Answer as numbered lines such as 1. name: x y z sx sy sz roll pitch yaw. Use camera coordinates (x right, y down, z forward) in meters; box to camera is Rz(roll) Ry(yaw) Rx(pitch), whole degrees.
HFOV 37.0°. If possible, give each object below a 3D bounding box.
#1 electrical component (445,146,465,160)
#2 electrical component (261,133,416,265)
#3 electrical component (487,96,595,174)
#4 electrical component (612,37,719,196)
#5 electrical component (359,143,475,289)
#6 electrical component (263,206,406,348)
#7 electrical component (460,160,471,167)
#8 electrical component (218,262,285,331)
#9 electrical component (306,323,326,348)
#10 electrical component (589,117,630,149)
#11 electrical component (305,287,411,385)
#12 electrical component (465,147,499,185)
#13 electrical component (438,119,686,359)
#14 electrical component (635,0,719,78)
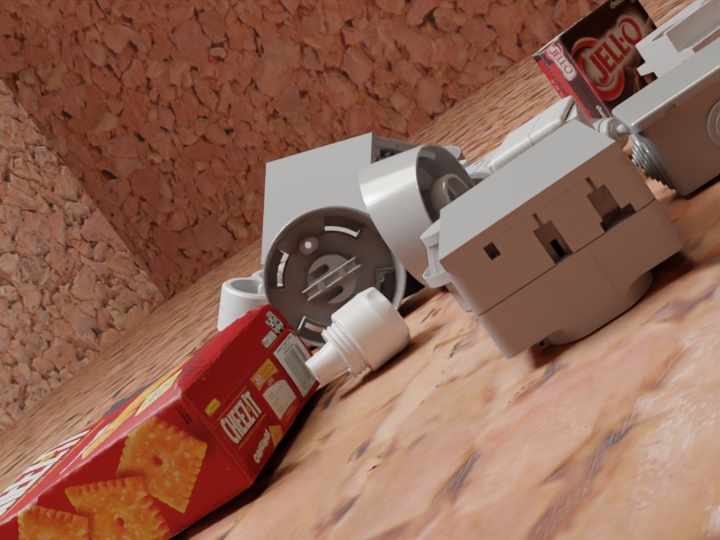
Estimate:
1. electrical component: 0.065 -0.081 1.065 0.099 0.064 0.099 -34 5 4
2. electrical component: -0.021 -0.061 1.043 0.060 0.105 0.186 7 -8 -35
3. electrical component: 0.130 -0.070 0.688 0.061 0.061 0.096 -33 7 24
4. electrical component: 0.188 -0.086 0.570 0.100 0.048 0.099 -34 7 13
5. electrical component: 0.044 -0.037 0.739 0.064 0.099 0.099 -24 12 31
6. electrical component: -0.019 0.006 0.762 0.099 0.099 0.064 -36 0 -3
7. electrical component: 0.074 -0.059 0.953 0.066 0.047 0.077 -36 7 -5
8. electrical component: -0.073 0.041 0.937 0.052 0.073 0.138 16 17 25
9. electrical component: -0.023 0.024 0.870 0.077 0.044 0.079 -31 8 35
10. electrical component: 0.159 -0.086 0.748 0.040 0.040 0.078 -40 9 -35
11. electrical component: -0.004 0.044 0.647 0.062 0.043 0.043 -38 7 -8
12. electrical component: 0.098 -0.055 0.797 0.089 0.050 0.055 -31 8 32
13. electrical component: 0.092 -0.018 0.519 0.089 0.061 0.150 -34 7 10
14. electrical component: 0.249 -0.156 0.688 0.121 0.063 0.079 -36 7 -7
